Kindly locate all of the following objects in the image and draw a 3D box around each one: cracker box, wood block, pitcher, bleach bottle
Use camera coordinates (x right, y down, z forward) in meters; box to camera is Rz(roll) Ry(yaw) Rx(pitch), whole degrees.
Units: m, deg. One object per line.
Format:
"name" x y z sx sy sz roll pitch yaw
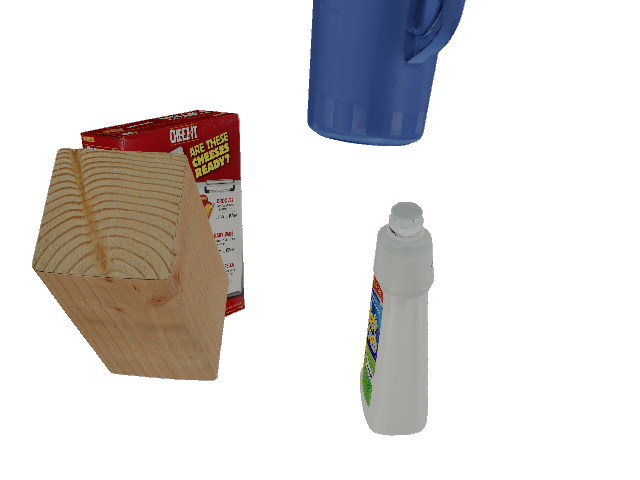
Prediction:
"cracker box" -0.155 -0.014 1.077 0.072 0.214 0.163 10 19 35
"wood block" -0.127 0.025 0.768 0.090 0.091 0.206 4 -24 5
"pitcher" 0.059 -0.209 0.941 0.145 0.243 0.149 8 15 7
"bleach bottle" 0.076 0.069 1.029 0.068 0.251 0.102 -2 37 -3
